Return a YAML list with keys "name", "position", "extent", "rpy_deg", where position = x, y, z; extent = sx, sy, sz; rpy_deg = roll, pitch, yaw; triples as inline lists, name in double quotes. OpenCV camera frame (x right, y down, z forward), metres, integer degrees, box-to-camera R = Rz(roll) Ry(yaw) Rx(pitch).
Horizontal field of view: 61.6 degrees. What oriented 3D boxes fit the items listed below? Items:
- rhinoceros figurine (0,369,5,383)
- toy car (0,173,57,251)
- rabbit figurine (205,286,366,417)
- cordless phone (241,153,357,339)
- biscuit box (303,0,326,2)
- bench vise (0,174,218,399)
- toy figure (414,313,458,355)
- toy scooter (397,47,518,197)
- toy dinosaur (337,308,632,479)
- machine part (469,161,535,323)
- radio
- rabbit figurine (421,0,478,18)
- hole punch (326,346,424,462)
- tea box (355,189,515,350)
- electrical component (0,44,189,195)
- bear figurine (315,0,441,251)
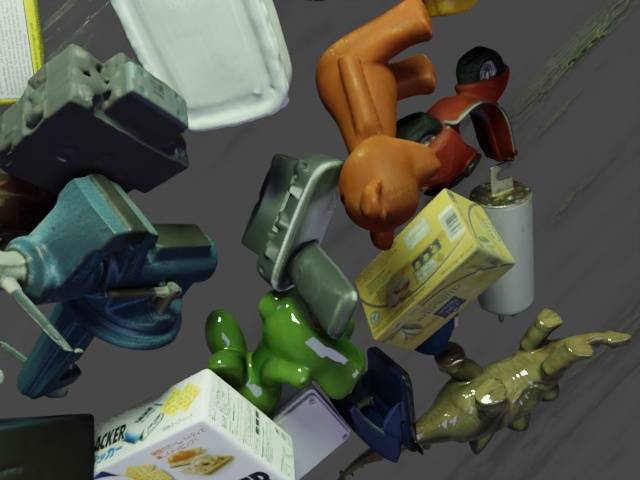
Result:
- name: "rhinoceros figurine"
  position: [-0.293, 0.057, 0.396]
  extent: [0.073, 0.112, 0.190]
  rpy_deg: [-42, 148, -46]
- name: "toy car"
  position: [-0.313, -0.033, 0.431]
  extent: [0.202, 0.053, 0.089]
  rpy_deg: [8, 112, -30]
- name: "rabbit figurine"
  position: [-0.056, 0.142, 0.603]
  extent: [0.159, 0.121, 0.170]
  rpy_deg: [28, 113, -30]
- name: "cordless phone"
  position: [0.000, -0.002, 0.519]
  extent: [0.088, 0.184, 0.146]
  rpy_deg: [16, 105, -27]
- name: "biscuit box"
  position: [-0.023, -0.307, 0.441]
  extent: [0.063, 0.059, 0.202]
  rpy_deg: [-8, 116, -22]
- name: "bench vise"
  position: [-0.200, 0.062, 0.462]
  extent: [0.129, 0.223, 0.240]
  rpy_deg: [43, 110, 8]
- name: "toy figure"
  position: [0.153, 0.075, 0.707]
  extent: [0.064, 0.058, 0.154]
  rpy_deg: [0, 107, -33]
- name: "toy scooter"
  position: [0.163, -0.113, 0.612]
  extent: [0.184, 0.075, 0.135]
  rpy_deg: [-46, 119, -5]
- name: "toy dinosaur"
  position: [0.231, 0.233, 0.775]
  extent: [0.472, 0.105, 0.198]
  rpy_deg: [-20, 134, -3]
- name: "machine part"
  position: [0.241, 0.012, 0.708]
  extent: [0.079, 0.079, 0.242]
  rpy_deg: [-24, 122, -15]
- name: "radio"
  position: [-0.303, 0.188, 0.431]
  extent: [0.131, 0.229, 0.073]
  rpy_deg: [-7, 76, 12]
- name: "rabbit figurine"
  position: [0.093, -0.281, 0.475]
  extent: [0.173, 0.122, 0.162]
  rpy_deg: [-17, 114, -18]
- name: "hole punch"
  position: [0.061, 0.214, 0.685]
  extent: [0.092, 0.142, 0.115]
  rpy_deg: [-17, 105, -20]
- name: "tea box"
  position: [0.124, 0.038, 0.617]
  extent: [0.068, 0.098, 0.169]
  rpy_deg: [20, 128, -31]
- name: "electrical component"
  position: [-0.172, -0.084, 0.421]
  extent: [0.134, 0.058, 0.114]
  rpy_deg: [-26, 152, 24]
- name: "bear figurine"
  position: [0.067, -0.101, 0.494]
  extent: [0.132, 0.196, 0.120]
  rpy_deg: [-20, 153, 7]
